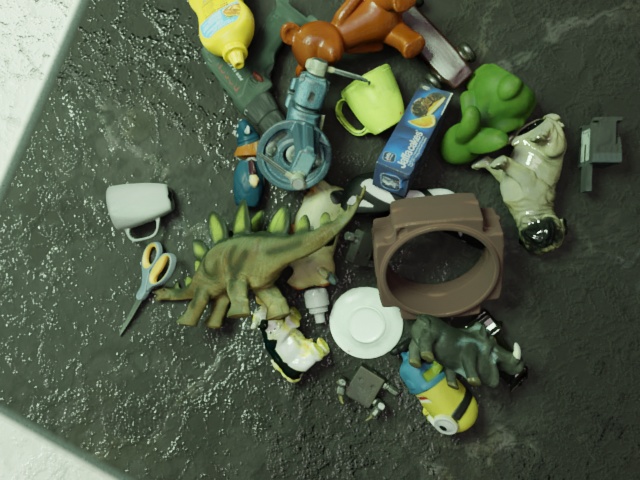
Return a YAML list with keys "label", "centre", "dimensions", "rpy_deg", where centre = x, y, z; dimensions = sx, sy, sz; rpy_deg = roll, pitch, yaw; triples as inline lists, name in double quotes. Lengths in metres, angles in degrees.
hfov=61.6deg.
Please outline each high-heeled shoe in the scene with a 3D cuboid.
- label: "high-heeled shoe"
  centre: [0.157, -0.031, 0.899]
  dimensions: [0.249, 0.086, 0.145]
  rpy_deg: [42, 82, 0]

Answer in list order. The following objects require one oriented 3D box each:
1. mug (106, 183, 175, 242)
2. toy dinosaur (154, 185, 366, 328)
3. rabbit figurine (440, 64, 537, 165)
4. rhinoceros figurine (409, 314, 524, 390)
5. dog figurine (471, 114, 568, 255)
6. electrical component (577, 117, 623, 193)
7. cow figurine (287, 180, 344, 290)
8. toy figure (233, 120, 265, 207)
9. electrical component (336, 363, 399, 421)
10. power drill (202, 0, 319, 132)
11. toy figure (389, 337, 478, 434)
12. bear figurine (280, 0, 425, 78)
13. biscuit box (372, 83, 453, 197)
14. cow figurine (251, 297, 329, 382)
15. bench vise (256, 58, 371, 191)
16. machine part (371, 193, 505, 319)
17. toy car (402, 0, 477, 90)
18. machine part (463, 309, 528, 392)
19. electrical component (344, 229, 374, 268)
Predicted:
- label: "mug"
  centre: [-0.321, -0.056, 0.979]
  dimensions: [0.107, 0.081, 0.109]
  rpy_deg: [-14, 85, -3]
- label: "toy dinosaur"
  centre: [-0.117, 0.036, 0.892]
  dimensions: [0.472, 0.105, 0.198]
  rpy_deg: [-14, 73, 32]
- label: "rabbit figurine"
  centre: [0.270, -0.187, 0.883]
  dimensions: [0.121, 0.159, 0.170]
  rpy_deg: [35, 110, -5]
- label: "rhinoceros figurine"
  centre: [0.234, 0.181, 0.868]
  dimensions: [0.190, 0.073, 0.112]
  rpy_deg: [22, 60, -3]
- label: "dog figurine"
  centre: [0.374, -0.091, 0.896]
  dimensions: [0.172, 0.121, 0.190]
  rpy_deg: [-37, 101, 10]
- label: "electrical component"
  centre: [0.460, -0.138, 0.885]
  dimensions: [0.048, 0.075, 0.119]
  rpy_deg: [1, 87, 7]
- label: "cow figurine"
  centre: [-0.002, -0.003, 0.942]
  dimensions: [0.127, 0.085, 0.195]
  rpy_deg: [27, 90, 7]
- label: "toy figure"
  centre: [-0.129, -0.136, 0.964]
  dimensions: [0.064, 0.058, 0.154]
  rpy_deg: [5, 95, 29]
- label: "electrical component"
  centre: [0.079, 0.267, 0.952]
  dimensions: [0.102, 0.045, 0.078]
  rpy_deg: [37, 96, 5]
- label: "power drill"
  centre: [-0.081, -0.312, 0.952]
  dimensions: [0.232, 0.086, 0.207]
  rpy_deg: [43, 103, 7]
- label: "toy figure"
  centre: [0.198, 0.247, 0.921]
  dimensions: [0.089, 0.082, 0.180]
  rpy_deg: [-32, 84, 1]
- label: "bear figurine"
  centre: [0.048, -0.325, 0.856]
  dimensions: [0.196, 0.120, 0.132]
  rpy_deg: [-31, 46, -10]
- label: "biscuit box"
  centre: [0.152, -0.166, 0.878]
  dimensions: [0.059, 0.062, 0.203]
  rpy_deg: [23, 60, 11]
- label: "cow figurine"
  centre: [-0.071, 0.168, 0.961]
  dimensions: [0.098, 0.068, 0.167]
  rpy_deg: [-43, 85, 12]
- label: "bench vise"
  centre: [-0.025, -0.158, 0.829]
  dimensions: [0.129, 0.241, 0.223]
  rpy_deg: [25, 118, -16]
- label: "machine part"
  centre: [0.189, 0.032, 0.869]
  dimensions: [0.202, 0.087, 0.200]
  rpy_deg: [-6, 124, 6]
- label: "toy car"
  centre: [0.182, -0.343, 0.926]
  dimensions: [0.089, 0.053, 0.202]
  rpy_deg: [-42, 82, 11]
- label: "machine part"
  centre: [0.305, 0.192, 0.928]
  dimensions: [0.084, 0.039, 0.139]
  rpy_deg: [-38, 85, 1]
- label: "electrical component"
  centre: [0.071, 0.016, 0.932]
  dimensions: [0.021, 0.094, 0.063]
  rpy_deg: [24, 94, 46]
